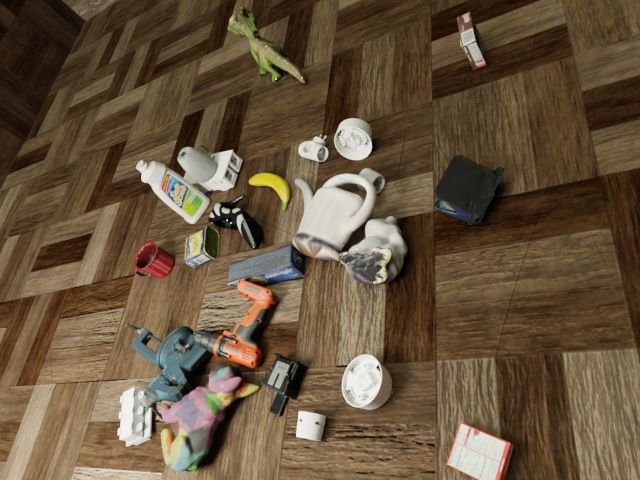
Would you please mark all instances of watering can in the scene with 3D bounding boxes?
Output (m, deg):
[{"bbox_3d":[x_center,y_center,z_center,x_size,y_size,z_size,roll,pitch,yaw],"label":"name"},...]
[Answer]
[{"bbox_3d":[0.004,-0.064,1.270,0.348,0.103,0.226,10,69,54],"label":"watering can"}]

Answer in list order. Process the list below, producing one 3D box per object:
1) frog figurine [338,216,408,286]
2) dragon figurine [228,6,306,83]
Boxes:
[{"bbox_3d":[0.127,0.023,1.136,0.136,0.122,0.162,-27,13,31],"label":"frog figurine"},{"bbox_3d":[-0.197,-0.662,1.715,0.122,0.238,0.416,-46,43,-4],"label":"dragon figurine"}]
